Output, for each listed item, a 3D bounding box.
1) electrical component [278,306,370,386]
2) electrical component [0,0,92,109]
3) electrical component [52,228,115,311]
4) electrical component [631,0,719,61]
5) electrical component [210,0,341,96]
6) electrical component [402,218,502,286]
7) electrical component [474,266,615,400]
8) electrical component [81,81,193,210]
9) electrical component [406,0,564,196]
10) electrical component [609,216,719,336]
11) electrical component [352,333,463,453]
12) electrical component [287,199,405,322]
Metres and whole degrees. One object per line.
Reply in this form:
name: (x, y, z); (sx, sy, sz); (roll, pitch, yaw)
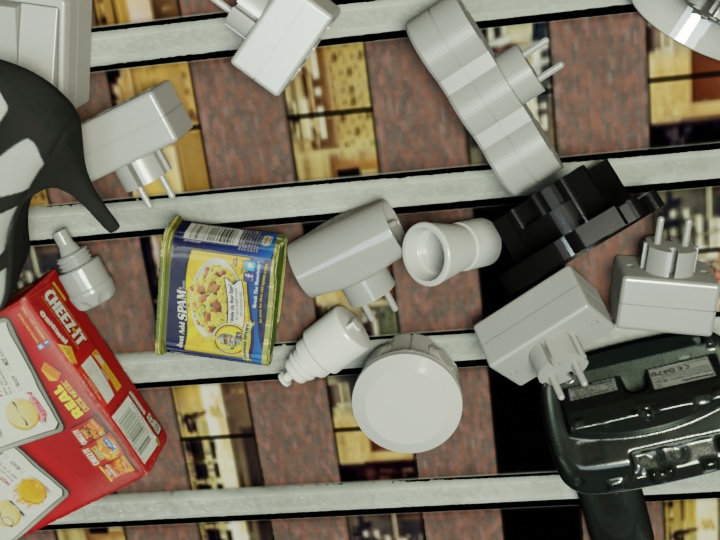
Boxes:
electrical component: (-0.029, 0.060, 0.800); (0.078, 0.040, 0.040); (-38, 102, 18)
electrical component: (-0.222, -0.157, 0.732); (0.062, 0.061, 0.096); (9, 111, 3)
electrical component: (-0.210, -0.002, 0.802); (0.035, 0.035, 0.061); (-23, 103, 14)
electrical component: (0.221, -0.167, 0.660); (0.099, 0.099, 0.064); (31, 104, -5)
electrical component: (-0.064, -0.168, 0.717); (0.077, 0.047, 0.065); (36, 110, -6)
electrical component: (0.067, -0.015, 0.748); (0.044, 0.065, 0.044); (13, 109, 45)
electrical component: (0.135, 0.055, 0.753); (0.083, 0.075, 0.047); (-35, 141, 20)
electrical component: (-0.158, -0.080, 0.760); (0.083, 0.047, 0.075); (-23, 106, 14)
electrical component: (0.098, -0.124, 0.712); (0.074, 0.052, 0.138); (-31, 103, 16)
electrical component: (0.213, 0.000, 0.746); (0.066, 0.047, 0.076); (5, 111, 5)
electrical component: (0.036, 0.090, 0.798); (0.080, 0.051, 0.080); (2, 110, 6)
electrical component: (0.000, 0.000, 0.773); (0.077, 0.044, 0.079); (-25, 106, 14)
